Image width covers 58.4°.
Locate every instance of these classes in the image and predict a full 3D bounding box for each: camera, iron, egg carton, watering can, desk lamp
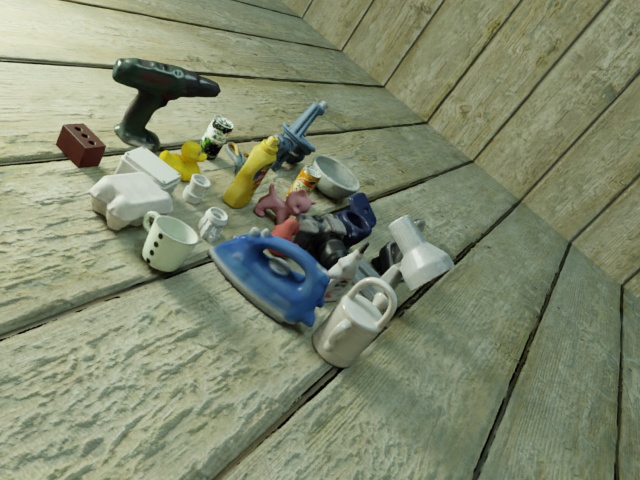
[{"bbox_3d":[0.013,0.005,1.376,0.144,0.100,0.136,12,36,-39],"label":"camera"},{"bbox_3d":[-0.088,0.052,1.141,0.258,0.141,0.119,36,27,-2],"label":"iron"},{"bbox_3d":[-0.360,-0.076,1.100,0.107,0.069,0.151,44,28,14],"label":"egg carton"},{"bbox_3d":[0.078,0.149,1.127,0.101,0.194,0.173,35,27,-3],"label":"watering can"},{"bbox_3d":[0.189,0.059,1.375,0.203,0.213,0.118,46,29,18],"label":"desk lamp"}]

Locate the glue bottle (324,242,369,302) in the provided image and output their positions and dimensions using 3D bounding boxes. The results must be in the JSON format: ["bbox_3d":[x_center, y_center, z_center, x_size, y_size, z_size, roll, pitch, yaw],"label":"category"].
[{"bbox_3d":[0.055,0.067,1.250,0.078,0.173,0.037,3,42,-47],"label":"glue bottle"}]

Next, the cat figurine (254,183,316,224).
[{"bbox_3d":[-0.078,-0.093,1.403,0.128,0.117,0.067,30,28,-14],"label":"cat figurine"}]

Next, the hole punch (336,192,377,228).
[{"bbox_3d":[0.115,-0.074,1.629,0.101,0.091,0.109,43,28,12],"label":"hole punch"}]

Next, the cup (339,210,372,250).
[{"bbox_3d":[0.073,-0.010,1.477,0.092,0.095,0.117,30,28,-12],"label":"cup"}]

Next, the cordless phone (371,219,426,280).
[{"bbox_3d":[0.239,0.019,1.528,0.094,0.185,0.148,47,29,20],"label":"cordless phone"}]

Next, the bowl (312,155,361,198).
[{"bbox_3d":[0.034,-0.176,1.712,0.168,0.074,0.167,28,28,-17],"label":"bowl"}]

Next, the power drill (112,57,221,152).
[{"bbox_3d":[-0.369,-0.310,1.302,0.230,0.208,0.075,16,33,-34],"label":"power drill"}]

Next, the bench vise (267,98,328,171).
[{"bbox_3d":[-0.060,-0.297,1.631,0.121,0.219,0.207,36,27,-1],"label":"bench vise"}]

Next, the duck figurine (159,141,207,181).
[{"bbox_3d":[-0.311,-0.191,1.318,0.105,0.086,0.077,16,34,-35],"label":"duck figurine"}]

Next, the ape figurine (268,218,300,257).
[{"bbox_3d":[-0.078,-0.011,1.305,0.076,0.092,0.077,7,39,-44],"label":"ape figurine"}]
